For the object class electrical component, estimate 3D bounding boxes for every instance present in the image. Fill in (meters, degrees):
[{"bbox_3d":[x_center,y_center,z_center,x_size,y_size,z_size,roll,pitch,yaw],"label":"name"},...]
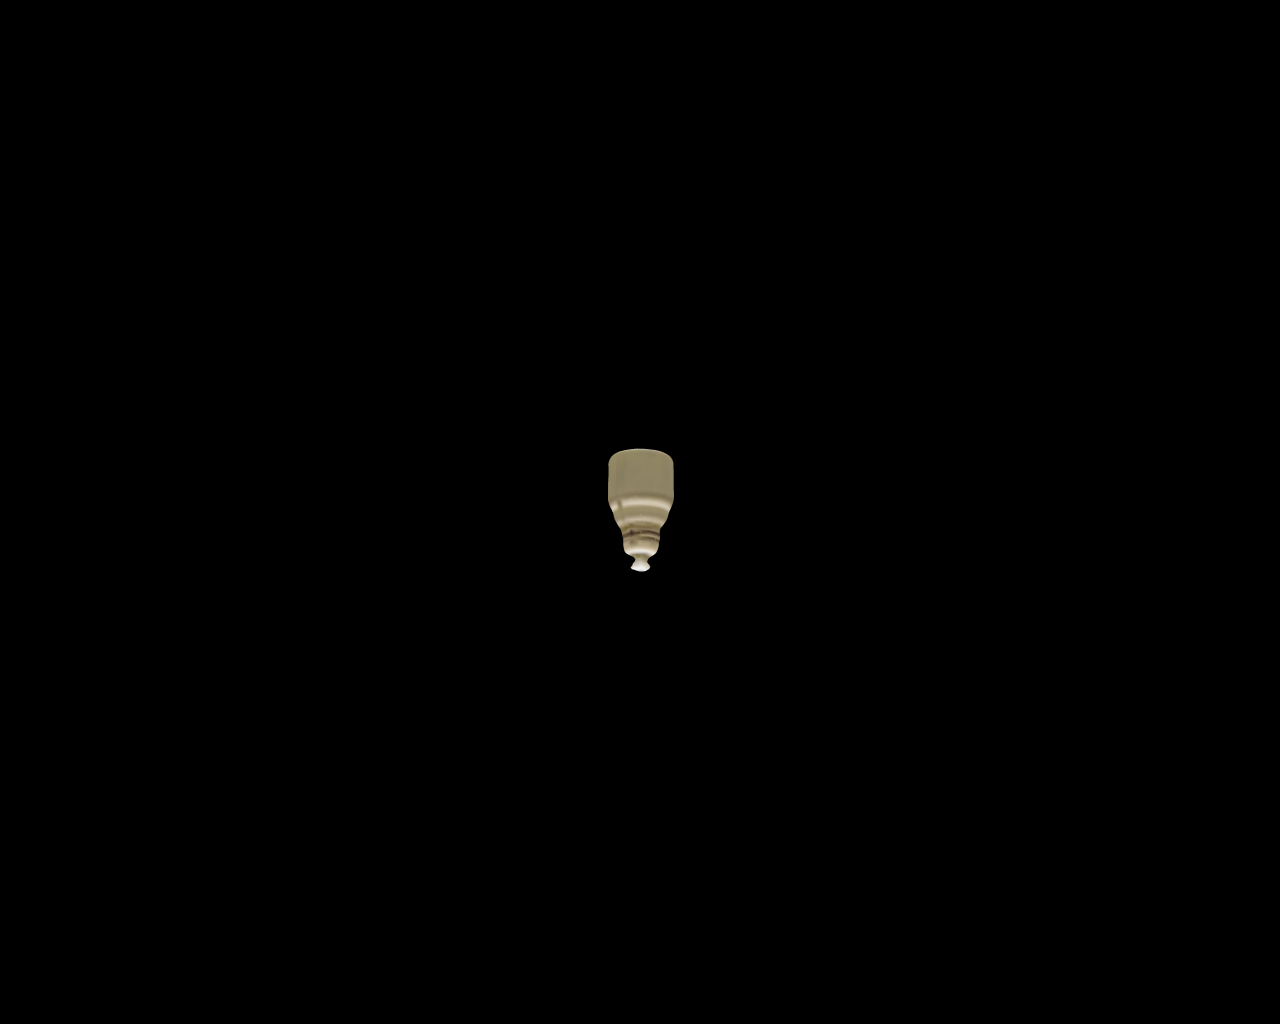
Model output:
[{"bbox_3d":[0.001,-0.003,0.650,0.040,0.078,0.040,0,-16,0],"label":"electrical component"}]
